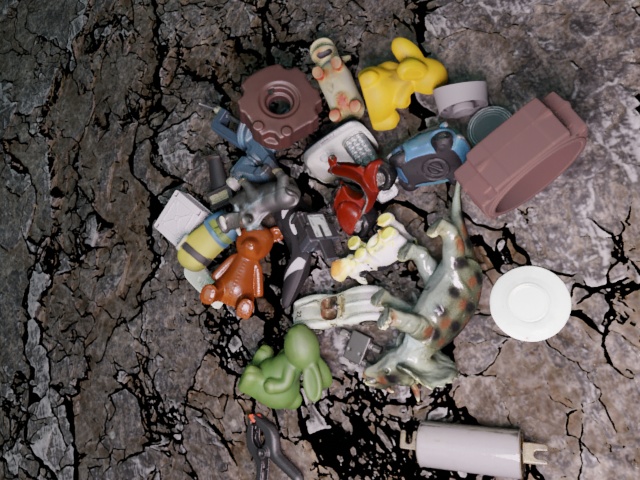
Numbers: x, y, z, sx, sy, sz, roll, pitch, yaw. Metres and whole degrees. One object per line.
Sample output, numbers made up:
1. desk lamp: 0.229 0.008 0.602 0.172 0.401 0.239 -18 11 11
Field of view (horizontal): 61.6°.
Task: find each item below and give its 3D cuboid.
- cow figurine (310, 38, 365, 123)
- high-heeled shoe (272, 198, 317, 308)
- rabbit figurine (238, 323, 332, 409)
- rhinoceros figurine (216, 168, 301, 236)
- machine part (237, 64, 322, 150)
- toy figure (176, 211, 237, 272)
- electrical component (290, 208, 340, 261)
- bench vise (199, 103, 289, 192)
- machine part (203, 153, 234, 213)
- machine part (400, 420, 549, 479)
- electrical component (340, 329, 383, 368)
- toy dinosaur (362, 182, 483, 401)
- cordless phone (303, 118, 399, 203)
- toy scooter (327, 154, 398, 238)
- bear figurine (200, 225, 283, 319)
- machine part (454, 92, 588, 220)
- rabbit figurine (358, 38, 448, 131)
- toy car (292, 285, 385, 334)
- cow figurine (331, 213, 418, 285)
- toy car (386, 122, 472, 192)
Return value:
1. cow figurine: 0.037 -0.337 1.135 0.085 0.127 0.195 -25 84 16
2. high-heeled shoe: -0.082 0.008 1.120 0.145 0.086 0.248 17 69 9
3. rabbit figurine: -0.055 0.246 1.037 0.159 0.121 0.170 38 113 11
4. rhinoceros figurine: -0.126 -0.071 1.106 0.190 0.073 0.112 -21 68 17
5. machine part: -0.084 -0.279 1.114 0.179 0.056 0.179 1 72 -3
6. toy figure: -0.243 -0.003 1.209 0.180 0.082 0.089 -34 51 1
7. electrical component: -0.002 -0.003 1.062 0.119 0.075 0.047 64 145 22
8. bench vise: -0.165 -0.222 1.195 0.241 0.128 0.223 35 95 26
9. machine part: -0.242 -0.140 1.271 0.084 0.039 0.139 -27 71 28
10. machine part: 0.251 0.349 0.898 0.243 0.079 0.079 -4 78 25
11. electrical component: 0.074 0.211 1.047 0.094 0.021 0.063 23 91 28
12. toy dinosaur: 0.213 0.100 0.945 0.192 0.131 0.405 37 83 -16
13. cordless phone: 0.067 -0.140 1.100 0.146 0.088 0.184 -32 86 17
14. toy scooter: 0.062 -0.095 1.044 0.135 0.075 0.183 30 130 10
15. bear figurine: -0.159 0.052 1.143 0.120 0.132 0.195 24 95 -1
16. machine part: 0.333 -0.129 0.885 0.201 0.201 0.087 -40 67 14
17. rabbit figurine: 0.164 -0.317 1.054 0.173 0.162 0.122 -10 62 7
18. toy car: 0.038 0.136 1.052 0.202 0.056 0.073 -13 57 24
19. cow figurine: 0.103 0.032 1.038 0.167 0.098 0.068 -39 38 23
20. toy car: 0.211 -0.162 1.014 0.162 0.109 0.103 -12 39 29
